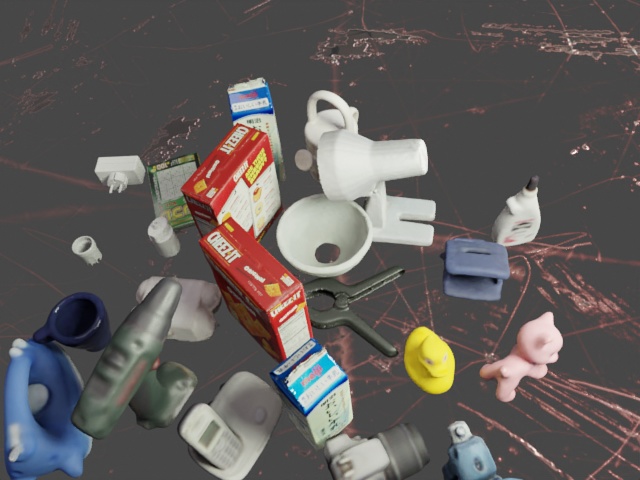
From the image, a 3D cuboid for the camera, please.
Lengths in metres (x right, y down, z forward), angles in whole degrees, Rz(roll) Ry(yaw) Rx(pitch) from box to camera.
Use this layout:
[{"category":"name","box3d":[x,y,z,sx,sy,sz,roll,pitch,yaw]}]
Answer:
[{"category":"camera","box3d":[0.087,0.319,0.786,0.137,0.101,0.143,-22,58,-9]}]

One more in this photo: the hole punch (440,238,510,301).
[{"category":"hole punch","box3d":[0.258,0.038,0.960,0.108,0.091,0.101,5,58,8]}]

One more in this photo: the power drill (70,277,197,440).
[{"category":"power drill","box3d":[-0.252,0.188,0.835,0.075,0.209,0.230,21,61,18]}]

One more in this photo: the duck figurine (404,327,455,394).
[{"category":"duck figurine","box3d":[0.170,0.176,0.881,0.077,0.086,0.104,-14,57,-4]}]

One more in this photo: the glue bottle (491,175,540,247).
[{"category":"glue bottle","box3d":[0.340,-0.051,0.962,0.078,0.173,0.037,-14,57,-4]}]

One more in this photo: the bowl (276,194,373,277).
[{"category":"bowl","box3d":[0.009,0.004,1.014,0.167,0.075,0.167,-2,57,4]}]

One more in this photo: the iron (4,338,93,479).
[{"category":"iron","box3d":[-0.432,0.235,0.860,0.119,0.141,0.258,-19,57,-7]}]

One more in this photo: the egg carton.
[{"category":"egg carton","box3d":[-0.242,0.118,0.964,0.150,0.069,0.107,3,57,7]}]

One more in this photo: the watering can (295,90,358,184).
[{"category":"watering can","box3d":[0.019,-0.191,1.069,0.100,0.194,0.173,8,58,10]}]

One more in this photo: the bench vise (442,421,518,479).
[{"category":"bench vise","box3d":[0.211,0.324,0.700,0.122,0.220,0.207,-37,61,-18]}]

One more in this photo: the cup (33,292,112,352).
[{"category":"cup","box3d":[-0.395,0.151,0.940,0.118,0.095,0.091,-25,58,-11]}]

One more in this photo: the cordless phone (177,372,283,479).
[{"category":"cordless phone","box3d":[-0.128,0.246,0.801,0.094,0.185,0.148,21,61,18]}]

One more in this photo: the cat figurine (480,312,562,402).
[{"category":"cat figurine","box3d":[0.308,0.170,0.854,0.128,0.118,0.067,-32,60,-15]}]

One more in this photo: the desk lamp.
[{"category":"desk lamp","box3d":[0.103,-0.096,0.988,0.203,0.214,0.118,5,57,8]}]
